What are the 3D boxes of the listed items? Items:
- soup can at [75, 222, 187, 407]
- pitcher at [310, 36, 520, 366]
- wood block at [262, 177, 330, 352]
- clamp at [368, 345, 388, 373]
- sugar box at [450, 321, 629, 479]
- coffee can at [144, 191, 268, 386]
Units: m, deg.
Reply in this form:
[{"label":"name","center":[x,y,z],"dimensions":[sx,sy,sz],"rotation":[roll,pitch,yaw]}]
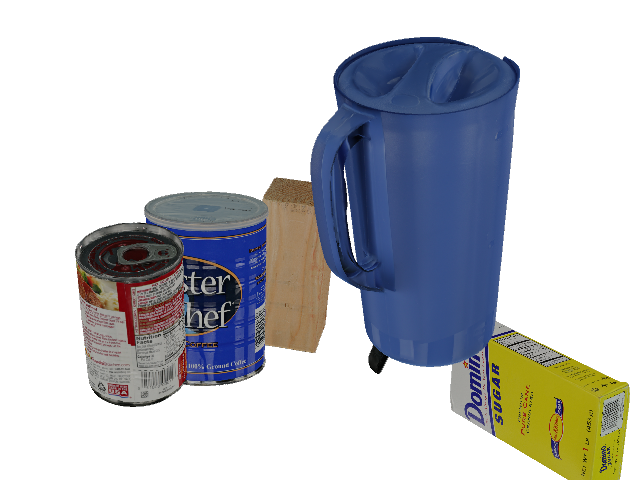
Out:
[{"label":"soup can","center":[-0.121,0.049,0.696],"dimensions":[0.068,0.102,0.068],"rotation":[1,31,-1]},{"label":"pitcher","center":[0.075,-0.021,0.820],"dimensions":[0.149,0.243,0.145],"rotation":[-2,33,4]},{"label":"wood block","center":[-0.034,0.032,1.415],"dimensions":[0.090,0.206,0.090],"rotation":[8,23,6]},{"label":"clamp","center":[0.111,0.078,1.180],"dimensions":[0.120,0.171,0.039],"rotation":[5,-43,-5]},{"label":"sugar box","center":[0.188,0.140,0.947],"dimensions":[0.048,0.093,0.176],"rotation":[-12,22,-36]},{"label":"coffee can","center":[-0.096,0.038,0.904],"dimensions":[0.103,0.140,0.103],"rotation":[1,16,-1]}]
